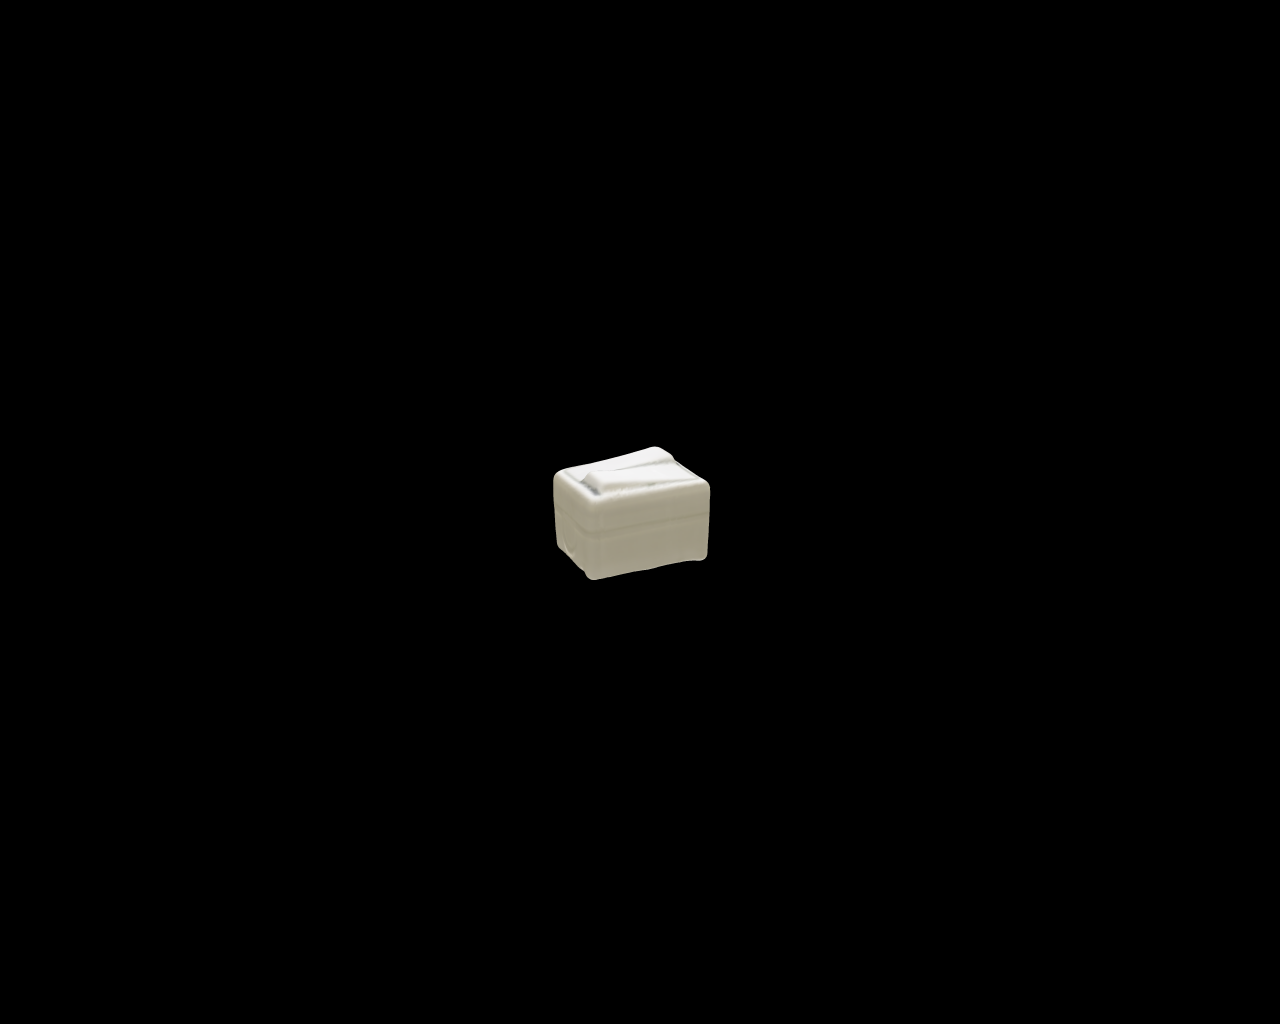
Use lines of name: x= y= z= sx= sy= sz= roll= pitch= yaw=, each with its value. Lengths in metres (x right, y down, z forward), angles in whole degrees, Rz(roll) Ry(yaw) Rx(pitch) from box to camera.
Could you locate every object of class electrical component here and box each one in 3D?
electrical component: x=0.001 y=-0.003 z=0.650 sx=0.096 sy=0.061 sz=0.062 roll=-10 pitch=24 yaw=-22
